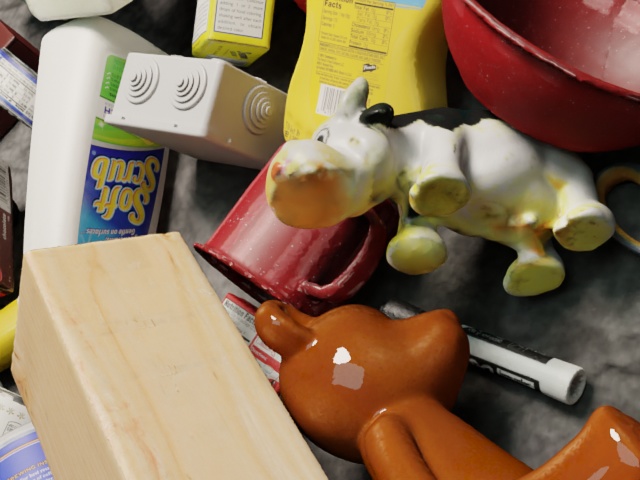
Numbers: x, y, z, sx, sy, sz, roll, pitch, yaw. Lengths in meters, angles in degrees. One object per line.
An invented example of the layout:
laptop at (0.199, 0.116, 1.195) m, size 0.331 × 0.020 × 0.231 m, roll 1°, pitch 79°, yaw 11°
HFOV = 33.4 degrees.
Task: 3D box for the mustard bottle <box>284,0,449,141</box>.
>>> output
mustard bottle at (0.035, -0.137, 0.594) m, size 0.096 × 0.058 × 0.192 m, roll 20°, pitch 111°, yaw 34°

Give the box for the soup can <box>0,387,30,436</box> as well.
soup can at (-0.201, 0.145, 0.654) m, size 0.069 × 0.068 × 0.102 m, roll 13°, pitch 73°, yaw 38°

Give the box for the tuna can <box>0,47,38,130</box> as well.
tuna can at (-0.208, -0.102, 0.780) m, size 0.034 × 0.086 × 0.086 m, roll -51°, pitch 49°, yaw -2°

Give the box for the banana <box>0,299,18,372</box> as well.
banana at (-0.250, 0.073, 0.746) m, size 0.198 × 0.037 × 0.069 m, roll -15°, pitch 59°, yaw 27°

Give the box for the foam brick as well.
foam brick at (-0.260, -0.130, 0.852) m, size 0.078 × 0.051 × 0.053 m, roll -47°, pitch 48°, yaw 3°

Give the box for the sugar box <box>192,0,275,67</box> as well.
sugar box at (-0.049, -0.207, 0.692) m, size 0.093 × 0.048 × 0.176 m, roll -168°, pitch 87°, yaw -77°

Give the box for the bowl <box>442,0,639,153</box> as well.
bowl at (0.123, -0.093, 0.535) m, size 0.162 × 0.161 × 0.055 m, roll 60°, pitch 139°, yaw 39°

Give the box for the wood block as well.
wood block at (-0.075, 0.099, 0.518) m, size 0.206 × 0.090 × 0.091 m, roll 54°, pitch 140°, yaw 39°

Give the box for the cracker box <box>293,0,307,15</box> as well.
cracker box at (0.083, -0.236, 0.666) m, size 0.214 × 0.072 × 0.164 m, roll -17°, pitch 58°, yaw 25°

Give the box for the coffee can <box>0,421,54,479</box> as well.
coffee can at (-0.125, 0.177, 0.562) m, size 0.103 × 0.102 × 0.140 m, roll -42°, pitch 50°, yaw 8°

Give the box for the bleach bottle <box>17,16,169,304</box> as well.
bleach bottle at (-0.143, -0.014, 0.693) m, size 0.068 × 0.102 × 0.251 m, roll -14°, pitch 65°, yaw 31°

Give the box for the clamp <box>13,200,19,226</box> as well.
clamp at (-0.312, -0.055, 0.856) m, size 0.165 × 0.036 × 0.210 m, roll -24°, pitch 57°, yaw 18°

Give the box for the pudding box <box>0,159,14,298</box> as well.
pudding box at (-0.262, 0.000, 0.755) m, size 0.090 × 0.039 × 0.113 m, roll -23°, pitch 55°, yaw 18°

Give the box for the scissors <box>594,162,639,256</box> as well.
scissors at (0.215, 0.002, 0.485) m, size 0.202 × 0.016 × 0.096 m, roll 35°, pitch 88°, yaw 40°

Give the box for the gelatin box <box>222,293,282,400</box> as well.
gelatin box at (-0.045, 0.085, 0.607) m, size 0.073 × 0.030 × 0.089 m, roll 29°, pitch 84°, yaw 42°

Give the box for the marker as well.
marker at (0.078, 0.054, 0.546) m, size 0.121 × 0.020 × 0.020 m, roll 20°, pitch 78°, yaw 39°

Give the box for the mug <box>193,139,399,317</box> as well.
mug at (-0.004, 0.001, 0.581) m, size 0.081 × 0.093 × 0.117 m, roll -54°, pitch 27°, yaw -9°
